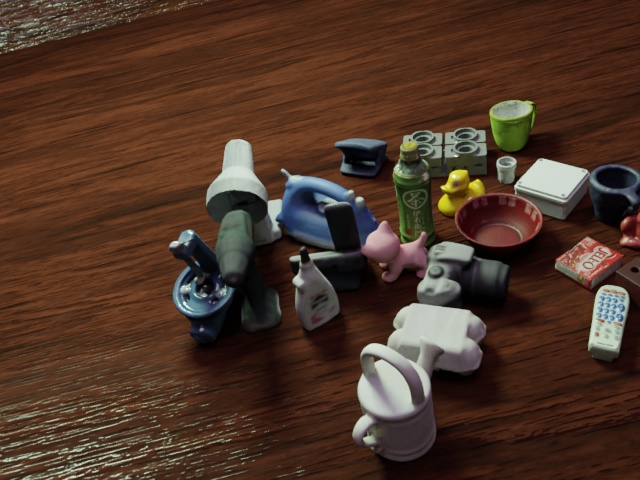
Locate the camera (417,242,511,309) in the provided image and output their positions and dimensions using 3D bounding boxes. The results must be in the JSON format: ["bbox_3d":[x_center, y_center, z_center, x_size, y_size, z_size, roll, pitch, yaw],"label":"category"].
[{"bbox_3d":[0.249,0.068,0.982,0.136,0.101,0.143,8,45,24],"label":"camera"}]

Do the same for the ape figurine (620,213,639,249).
[{"bbox_3d":[0.577,-0.028,1.007,0.076,0.092,0.077,-18,40,-5],"label":"ape figurine"}]

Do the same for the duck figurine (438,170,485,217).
[{"bbox_3d":[0.292,-0.107,1.185,0.105,0.086,0.077,-24,41,-13],"label":"duck figurine"}]

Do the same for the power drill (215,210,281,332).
[{"bbox_3d":[-0.129,0.060,1.013,0.075,0.209,0.229,-15,40,-1],"label":"power drill"}]

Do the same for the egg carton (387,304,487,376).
[{"bbox_3d":[0.186,0.160,0.916,0.150,0.069,0.107,5,43,21],"label":"egg carton"}]

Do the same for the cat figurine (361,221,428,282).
[{"bbox_3d":[0.140,0.016,1.060,0.127,0.118,0.067,-10,40,5],"label":"cat figurine"}]

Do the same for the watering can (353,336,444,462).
[{"bbox_3d":[0.106,0.205,0.788,0.100,0.194,0.173,7,44,23],"label":"watering can"}]

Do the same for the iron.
[{"bbox_3d":[0.026,-0.066,1.170,0.257,0.142,0.119,16,48,31],"label":"iron"}]

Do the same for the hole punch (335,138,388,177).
[{"bbox_3d":[0.098,-0.214,1.361,0.108,0.091,0.101,10,45,26],"label":"hole punch"}]

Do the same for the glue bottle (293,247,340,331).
[{"bbox_3d":[-0.014,0.078,0.987,0.078,0.173,0.037,-33,43,-21],"label":"glue bottle"}]

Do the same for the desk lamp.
[{"bbox_3d":[-0.153,-0.086,1.187,0.118,0.214,0.203,-9,40,6],"label":"desk lamp"}]

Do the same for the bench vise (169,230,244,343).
[{"bbox_3d":[-0.210,0.048,1.041,0.121,0.220,0.207,-9,40,6],"label":"bench vise"}]

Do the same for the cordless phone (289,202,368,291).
[{"bbox_3d":[0.010,0.004,1.058,0.147,0.185,0.094,-9,40,6],"label":"cordless phone"}]

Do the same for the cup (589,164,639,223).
[{"bbox_3d":[0.552,-0.072,1.064,0.091,0.095,0.117,-14,40,-1],"label":"cup"}]
